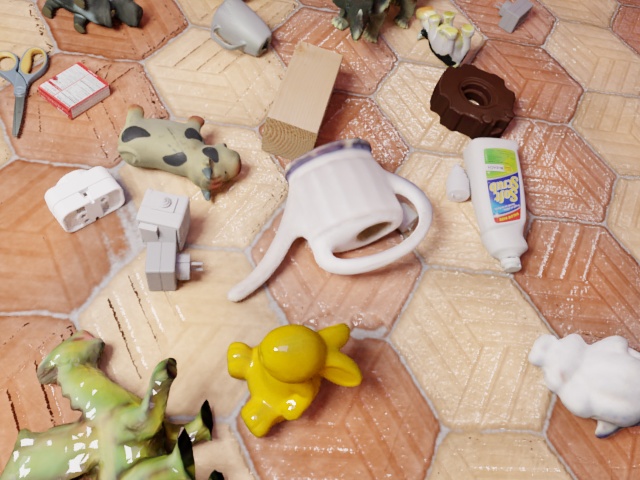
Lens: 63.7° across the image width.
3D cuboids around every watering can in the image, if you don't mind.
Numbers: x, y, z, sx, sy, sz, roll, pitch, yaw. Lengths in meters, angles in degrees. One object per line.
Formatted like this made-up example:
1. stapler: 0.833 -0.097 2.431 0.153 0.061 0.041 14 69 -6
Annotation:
1. watering can: 0.002 -0.041 0.807 0.349 0.102 0.228 -16 63 -12

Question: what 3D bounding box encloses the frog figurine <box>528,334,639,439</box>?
1. frog figurine: 0.396 0.189 0.745 0.138 0.122 0.160 -44 88 -10

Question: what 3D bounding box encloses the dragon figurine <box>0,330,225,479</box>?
1. dragon figurine: -0.240 0.282 0.572 0.243 0.119 0.419 -15 61 -2
